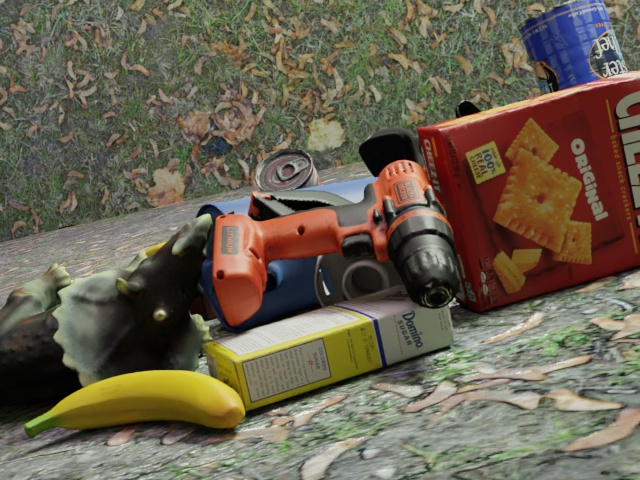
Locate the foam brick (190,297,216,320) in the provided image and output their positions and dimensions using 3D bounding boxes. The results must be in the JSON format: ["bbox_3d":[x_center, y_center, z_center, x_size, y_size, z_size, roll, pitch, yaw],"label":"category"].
[{"bbox_3d":[-0.123,0.046,1.207,0.052,0.078,0.051,-19,10,-27],"label":"foam brick"}]

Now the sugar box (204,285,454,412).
[{"bbox_3d":[0.006,0.081,0.826,0.176,0.048,0.093,-13,8,-19],"label":"sugar box"}]

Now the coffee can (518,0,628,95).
[{"bbox_3d":[0.302,-0.200,1.243,0.103,0.140,0.103,-18,-3,-1],"label":"coffee can"}]

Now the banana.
[{"bbox_3d":[-0.126,0.125,0.794,0.198,0.037,0.069,-11,26,30],"label":"banana"}]

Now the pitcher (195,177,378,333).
[{"bbox_3d":[-0.007,0.001,1.131,0.242,0.149,0.145,-14,-28,-28],"label":"pitcher"}]

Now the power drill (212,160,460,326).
[{"bbox_3d":[0.011,0.011,0.839,0.187,0.057,0.184,-13,29,3],"label":"power drill"}]

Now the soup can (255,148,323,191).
[{"bbox_3d":[-0.026,-0.048,1.238,0.068,0.102,0.068,-12,49,14],"label":"soup can"}]

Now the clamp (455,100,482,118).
[{"bbox_3d":[0.212,-0.085,1.146,0.039,0.171,0.120,-43,42,-18],"label":"clamp"}]

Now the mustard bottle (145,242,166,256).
[{"bbox_3d":[-0.177,0.024,1.501,0.096,0.058,0.191,-47,-14,32],"label":"mustard bottle"}]

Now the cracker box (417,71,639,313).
[{"bbox_3d":[0.208,-0.045,0.929,0.213,0.164,0.072,-15,10,-9],"label":"cracker box"}]

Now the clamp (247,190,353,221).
[{"bbox_3d":[0.034,-0.003,1.012,0.210,0.036,0.164,12,30,-4],"label":"clamp"}]
